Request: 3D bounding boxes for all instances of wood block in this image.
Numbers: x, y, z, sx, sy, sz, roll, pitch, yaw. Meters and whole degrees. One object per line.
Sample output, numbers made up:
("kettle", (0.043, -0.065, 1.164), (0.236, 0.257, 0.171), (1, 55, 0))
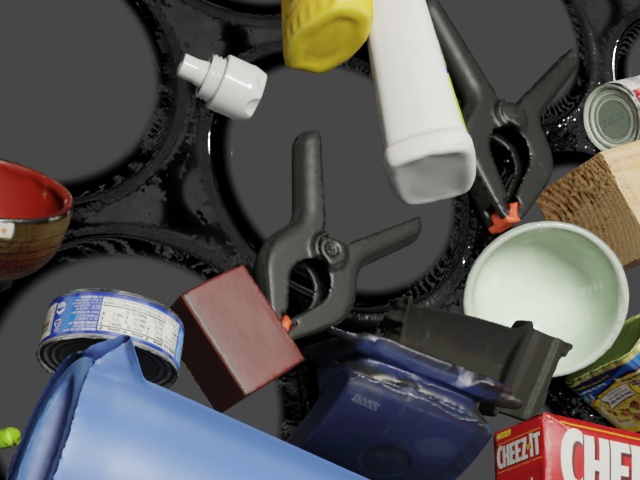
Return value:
("wood block", (0.300, -0.040, 0.917), (0.205, 0.091, 0.090), (-17, 76, -33))

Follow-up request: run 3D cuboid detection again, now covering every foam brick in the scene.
("foam brick", (-0.059, 0.065, 0.702), (0.051, 0.053, 0.078), (-30, 84, -34))

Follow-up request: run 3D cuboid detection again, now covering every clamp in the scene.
("clamp", (0.144, -0.107, 0.899), (0.164, 0.036, 0.210), (21, 59, -18))
("clamp", (-0.005, 0.001, 0.769), (0.120, 0.039, 0.171), (42, 52, -3))

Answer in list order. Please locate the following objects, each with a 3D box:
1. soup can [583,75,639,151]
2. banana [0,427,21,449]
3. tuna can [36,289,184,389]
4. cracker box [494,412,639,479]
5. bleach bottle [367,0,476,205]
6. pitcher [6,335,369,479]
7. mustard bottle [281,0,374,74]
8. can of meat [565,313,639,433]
("soup can", (0.297, -0.118, 0.966), (0.102, 0.069, 0.068), (-17, 76, -32))
("banana", (-0.242, 0.054, 0.606), (0.198, 0.070, 0.037), (50, 15, 10))
("tuna can", (-0.126, 0.063, 0.648), (0.086, 0.086, 0.033), (17, 58, -20))
("cracker box", (0.210, 0.243, 0.747), (0.164, 0.072, 0.213), (15, 60, -22))
("bleach bottle", (0.064, -0.159, 0.845), (0.068, 0.102, 0.251), (-13, 69, 6))
("pitcher", (-0.063, 0.175, 0.614), (0.242, 0.149, 0.145), (25, 43, -19))
("mustard bottle", (-0.001, -0.236, 0.847), (0.058, 0.096, 0.191), (7, 64, -23))
("can of meat", (0.249, 0.108, 0.815), (0.084, 0.102, 0.057), (39, 56, -4))
